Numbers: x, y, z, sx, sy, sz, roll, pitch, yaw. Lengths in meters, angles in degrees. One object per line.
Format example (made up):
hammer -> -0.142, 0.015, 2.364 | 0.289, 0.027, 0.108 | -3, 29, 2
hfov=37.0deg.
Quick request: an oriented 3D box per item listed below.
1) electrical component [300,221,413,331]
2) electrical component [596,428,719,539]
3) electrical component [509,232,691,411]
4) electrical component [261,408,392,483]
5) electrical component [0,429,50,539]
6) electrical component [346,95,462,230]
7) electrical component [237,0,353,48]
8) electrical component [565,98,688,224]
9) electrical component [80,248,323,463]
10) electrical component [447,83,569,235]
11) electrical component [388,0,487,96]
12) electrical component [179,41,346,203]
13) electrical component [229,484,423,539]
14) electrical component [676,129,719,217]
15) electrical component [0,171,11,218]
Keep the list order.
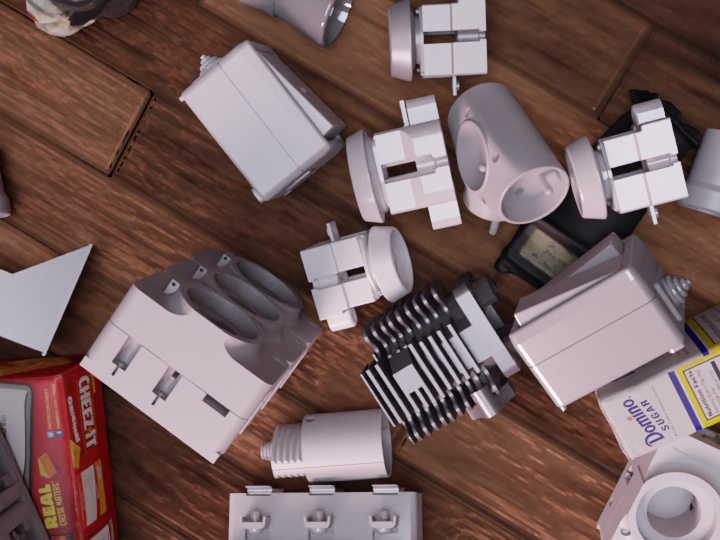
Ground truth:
electrical component -> 0.000, 0.000, 0.663 | 0.055, 0.048, 0.066 | -15, 96, 18
electrical component -> 0.231, 0.158, 0.643 | 0.150, 0.062, 0.089 | 25, 101, 4
electrical component -> 0.138, 0.022, 0.604 | 0.096, 0.061, 0.061 | -33, 97, 24
electrical component -> -0.023, 0.113, 0.683 | 0.081, 0.043, 0.043 | -6, 97, 9
electrical component -> -0.238, 0.180, 0.640 | 0.089, 0.062, 0.150 | -21, 94, 12
electrical component -> 0.025, -0.060, 0.645 | 0.057, 0.058, 0.078 | -12, 96, 7
electrical component -> -0.041, -0.167, 0.648 | 0.065, 0.044, 0.044 | 26, 101, 9
electrical component -> 0.146, -0.056, 0.596 | 0.055, 0.048, 0.066 | -14, 96, 7
electrical component -> -0.083, 0.040, 0.626 | 0.089, 0.150, 0.061 | 36, 102, 2
electrical component -> 0.082, -0.056, 0.634 | 0.044, 0.077, 0.079 | -9, 139, -18
electrical component -> 0.045, -0.136, 0.637 | 0.055, 0.048, 0.066 | -2, 98, 1
electrical component -> -0.058, -0.097, 0.649 | 0.061, 0.062, 0.096 | -38, 91, 11
electrical component -> -0.021, 0.169, 0.679 | 0.121, 0.078, 0.063 | -2, 76, 9
electrical component -> 0.211, -0.055, 0.627 | 0.040, 0.040, 0.046 | 18, 95, 5
electrical component -> -0.250, -0.055, 0.695 | 0.040, 0.040, 0.046 | -8, 91, 9
